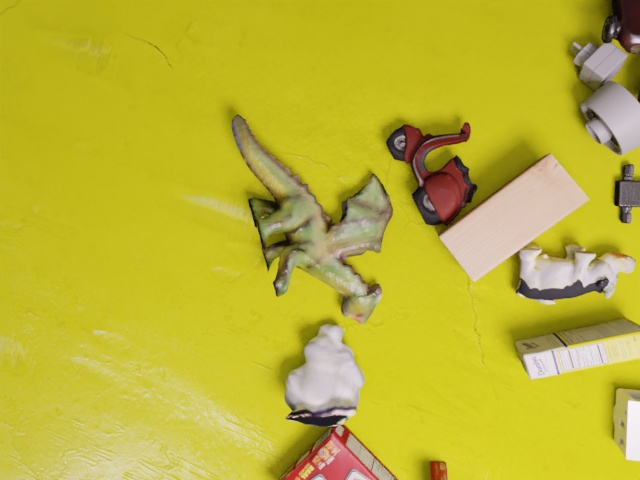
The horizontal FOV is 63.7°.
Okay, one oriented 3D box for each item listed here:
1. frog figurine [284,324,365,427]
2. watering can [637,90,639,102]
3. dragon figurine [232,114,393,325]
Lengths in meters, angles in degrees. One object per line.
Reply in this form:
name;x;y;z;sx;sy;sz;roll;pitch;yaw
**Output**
frog figurine;0.006;0.233;0.891;0.136;0.120;0.163;-16;52;20
watering can;0.567;-0.179;0.732;0.225;0.103;0.350;26;81;10
dragon figurine;0.003;-0.045;0.894;0.243;0.122;0.411;-14;89;-5
